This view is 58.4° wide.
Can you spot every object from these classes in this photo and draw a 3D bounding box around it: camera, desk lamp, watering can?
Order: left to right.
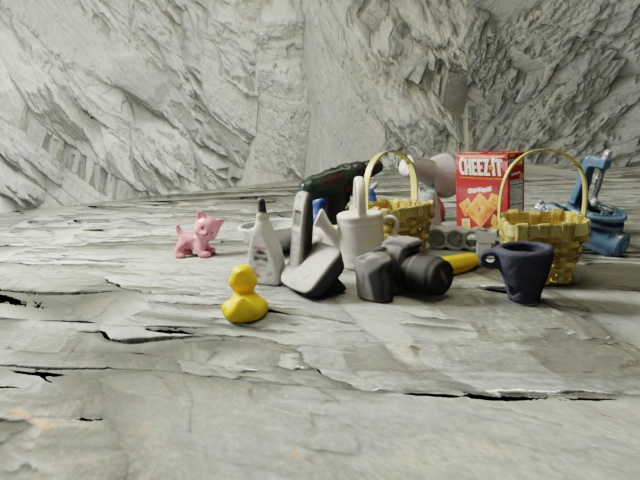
[{"bbox_3d":[0.078,-0.038,1.227,0.173,0.194,0.100,-8,12,-20],"label":"watering can"},{"bbox_3d":[0.153,0.049,1.004,0.144,0.101,0.136,-13,14,-38],"label":"camera"},{"bbox_3d":[0.287,-0.125,1.541,0.204,0.213,0.117,-11,13,-31],"label":"desk lamp"}]

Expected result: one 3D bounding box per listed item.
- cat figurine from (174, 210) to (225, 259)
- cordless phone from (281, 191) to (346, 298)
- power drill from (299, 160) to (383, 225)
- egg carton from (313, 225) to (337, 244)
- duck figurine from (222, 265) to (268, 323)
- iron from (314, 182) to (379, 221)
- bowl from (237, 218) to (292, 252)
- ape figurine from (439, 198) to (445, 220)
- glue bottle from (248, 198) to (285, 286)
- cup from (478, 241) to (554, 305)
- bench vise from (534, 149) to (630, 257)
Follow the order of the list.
[{"bbox_3d":[-0.306,-0.018,1.445,0.127,0.118,0.067,-2,12,9],"label":"cat figurine"},{"bbox_3d":[-0.017,0.005,1.063,0.094,0.185,0.147,-10,13,-28],"label":"cordless phone"},{"bbox_3d":[0.061,-0.097,1.487,0.230,0.208,0.075,-7,12,-17],"label":"power drill"},{"bbox_3d":[0.012,0.005,1.350,0.150,0.069,0.107,1,12,22],"label":"egg carton"},{"bbox_3d":[-0.128,0.085,0.955,0.077,0.086,0.104,-4,11,-3],"label":"duck figurine"},{"bbox_3d":[0.052,-0.085,1.602,0.258,0.141,0.118,-4,11,0],"label":"iron"},{"bbox_3d":[-0.120,-0.006,1.432,0.167,0.075,0.167,-4,11,1],"label":"bowl"},{"bbox_3d":[0.341,-0.103,1.722,0.078,0.092,0.076,-7,12,-14],"label":"ape figurine"},{"bbox_3d":[-0.111,0.003,1.137,0.078,0.173,0.037,2,13,28],"label":"glue bottle"},{"bbox_3d":[0.318,0.056,0.931,0.117,0.095,0.092,-2,12,7],"label":"cup"},{"bbox_3d":[0.548,-0.081,1.219,0.206,0.220,0.122,5,14,37],"label":"bench vise"}]
